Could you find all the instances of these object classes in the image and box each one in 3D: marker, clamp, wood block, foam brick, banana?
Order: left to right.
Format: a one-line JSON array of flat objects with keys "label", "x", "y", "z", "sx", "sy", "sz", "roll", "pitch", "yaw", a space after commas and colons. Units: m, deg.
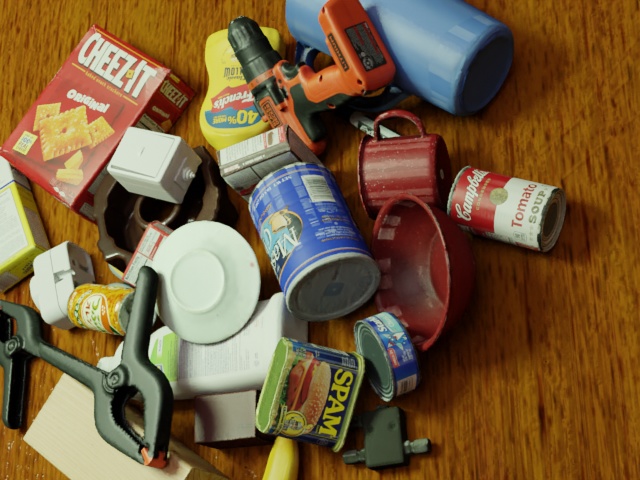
[{"label": "clamp", "x": -0.355, "y": 0.132, "z": 1.301, "sx": 0.120, "sy": 0.039, "sz": 0.171, "roll": -32, "pitch": 59, "yaw": 9}, {"label": "wood block", "x": -0.210, "y": 0.238, "z": 1.158, "sx": 0.206, "sy": 0.090, "sz": 0.091, "roll": 29, "pitch": 84, "yaw": 31}, {"label": "clamp", "x": -0.200, "y": 0.139, "z": 1.117, "sx": 0.165, "sy": 0.036, "sz": 0.210, "roll": -42, "pitch": 58, "yaw": 11}, {"label": "foam brick", "x": -0.089, "y": 0.192, "z": 1.139, "sx": 0.078, "sy": 0.051, "sz": 0.053, "roll": -9, "pitch": 69, "yaw": 24}, {"label": "banana", "x": -0.071, "y": 0.290, "z": 1.099, "sx": 0.070, "sy": 0.037, "sz": 0.198, "roll": 35, "pitch": 88, "yaw": 32}, {"label": "marker", "x": 0.062, "y": -0.126, "z": 1.210, "sx": 0.121, "sy": 0.020, "sz": 0.020, "roll": 35, "pitch": 88, "yaw": 32}]

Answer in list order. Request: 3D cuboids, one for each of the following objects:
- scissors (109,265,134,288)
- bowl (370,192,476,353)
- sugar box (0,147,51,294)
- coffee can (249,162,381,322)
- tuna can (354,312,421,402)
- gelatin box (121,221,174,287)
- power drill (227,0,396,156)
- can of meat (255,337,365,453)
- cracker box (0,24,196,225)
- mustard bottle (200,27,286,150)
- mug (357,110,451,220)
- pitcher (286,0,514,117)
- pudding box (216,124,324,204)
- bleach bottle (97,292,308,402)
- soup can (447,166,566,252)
[{"label": "scissors", "x": -0.191, "y": 0.076, "z": 1.256, "sx": 0.202, "sy": 0.016, "sz": 0.096, "roll": 34, "pitch": 87, "yaw": 33}, {"label": "bowl", "x": 0.110, "y": 0.031, "z": 1.075, "sx": 0.055, "sy": 0.162, "sz": 0.162, "roll": -5, "pitch": 59, "yaw": -24}, {"label": "sugar box", "x": -0.415, "y": -0.027, "z": 1.391, "sx": 0.093, "sy": 0.048, "sz": 0.176, "roll": -33, "pitch": 56, "yaw": 11}, {"label": "coffee can", "x": -0.007, "y": 0.001, "z": 1.135, "sx": 0.103, "sy": 0.102, "sz": 0.140, "roll": -33, "pitch": 52, "yaw": 11}, {"label": "tuna can", "x": 0.067, "y": 0.116, "z": 1.071, "sx": 0.033, "sy": 0.086, "sz": 0.086, "roll": -19, "pitch": 58, "yaw": -17}, {"label": "gelatin box", "x": -0.165, "y": 0.032, "z": 1.187, "sx": 0.089, "sy": 0.030, "sz": 0.073, "roll": 30, "pitch": 102, "yaw": 5}, {"label": "power drill", "x": -0.014, "y": -0.194, "z": 1.173, "sx": 0.188, "sy": 0.057, "sz": 0.184, "roll": -28, "pitch": 93, "yaw": 53}, {"label": "can of meat", "x": -0.011, "y": 0.155, "z": 1.079, "sx": 0.057, "sy": 0.083, "sz": 0.102, "roll": -158, "pitch": 84, "yaw": -73}, {"label": "cracker box", "x": -0.287, "y": -0.150, "z": 1.360, "sx": 0.164, "sy": 0.072, "sz": 0.213, "roll": 33, "pitch": 86, "yaw": 32}, {"label": "mustard bottle", "x": -0.095, "y": -0.160, "z": 1.277, "sx": 0.096, "sy": 0.058, "sz": 0.191, "roll": -1, "pitch": 70, "yaw": 12}, {"label": "mug", "x": 0.090, "y": -0.081, "z": 1.130, "sx": 0.082, "sy": 0.093, "sz": 0.117, "roll": -4, "pitch": 108, "yaw": 20}, {"label": "pitcher", "x": 0.084, "y": -0.224, "z": 1.183, "sx": 0.243, "sy": 0.149, "sz": 0.144, "roll": 34, "pitch": 59, "yaw": 29}, {"label": "pudding box", "x": -0.049, "y": -0.074, "z": 1.190, "sx": 0.090, "sy": 0.113, "sz": 0.039, "roll": -20, "pitch": 60, "yaw": 17}, {"label": "bleach bottle", "x": -0.138, "y": 0.125, "z": 1.185, "sx": 0.251, "sy": 0.068, "sz": 0.102, "roll": -9, "pitch": 65, "yaw": 25}, {"label": "soup can", "x": 0.189, "y": -0.031, "z": 1.082, "sx": 0.102, "sy": 0.068, "sz": 0.068, "roll": 16, "pitch": 78, "yaw": 29}]
